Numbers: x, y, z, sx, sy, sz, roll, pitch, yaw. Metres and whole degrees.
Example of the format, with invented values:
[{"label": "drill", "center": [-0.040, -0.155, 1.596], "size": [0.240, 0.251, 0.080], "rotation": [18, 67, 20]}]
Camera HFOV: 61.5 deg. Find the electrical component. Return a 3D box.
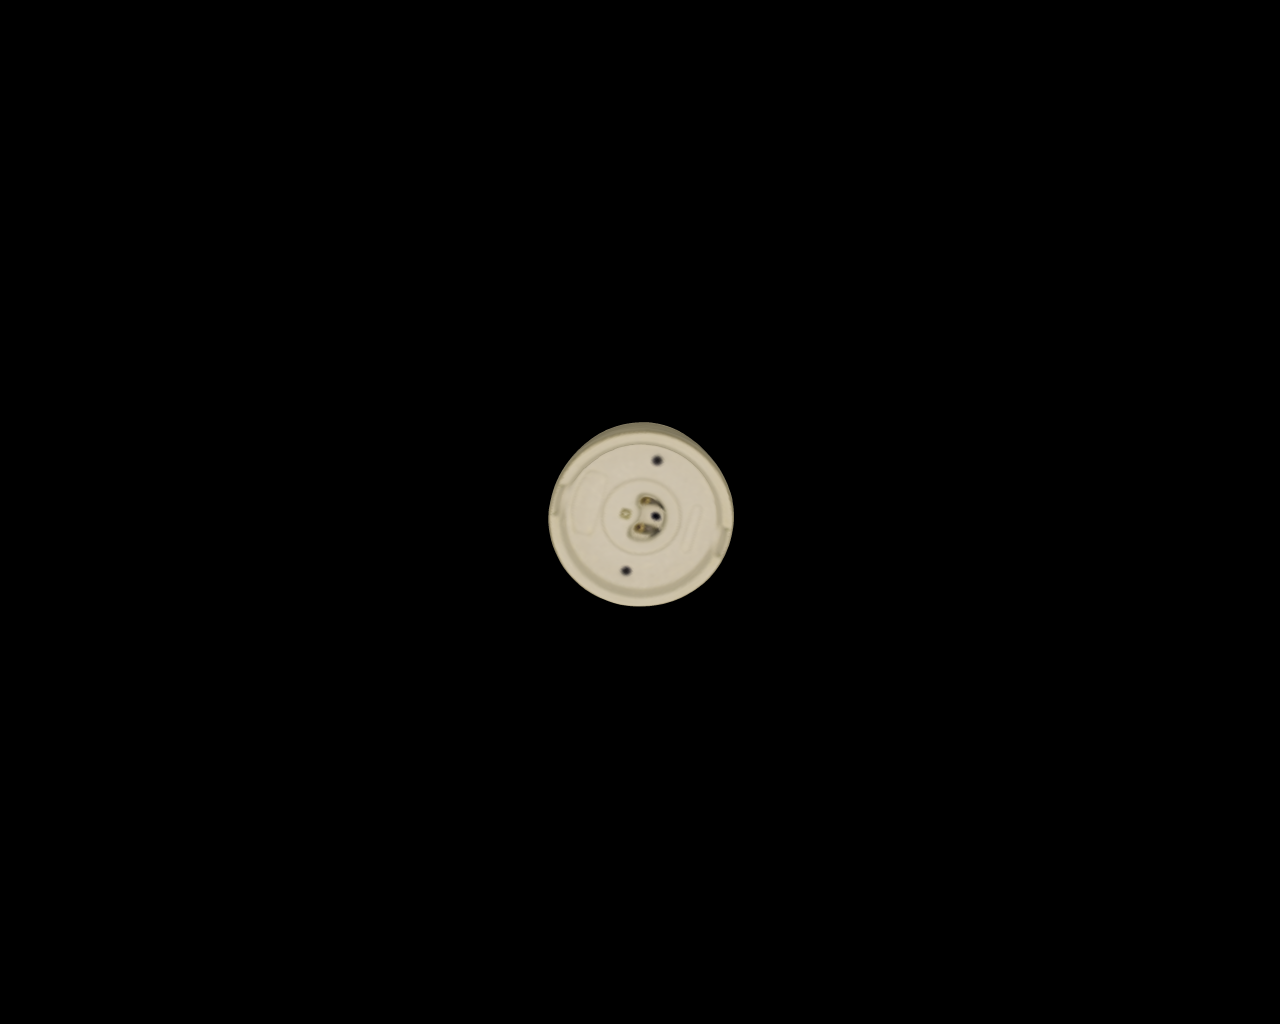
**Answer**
[{"label": "electrical component", "center": [0.001, -0.003, 0.650], "size": [0.108, 0.108, 0.060], "rotation": [0, 16, 0]}]
